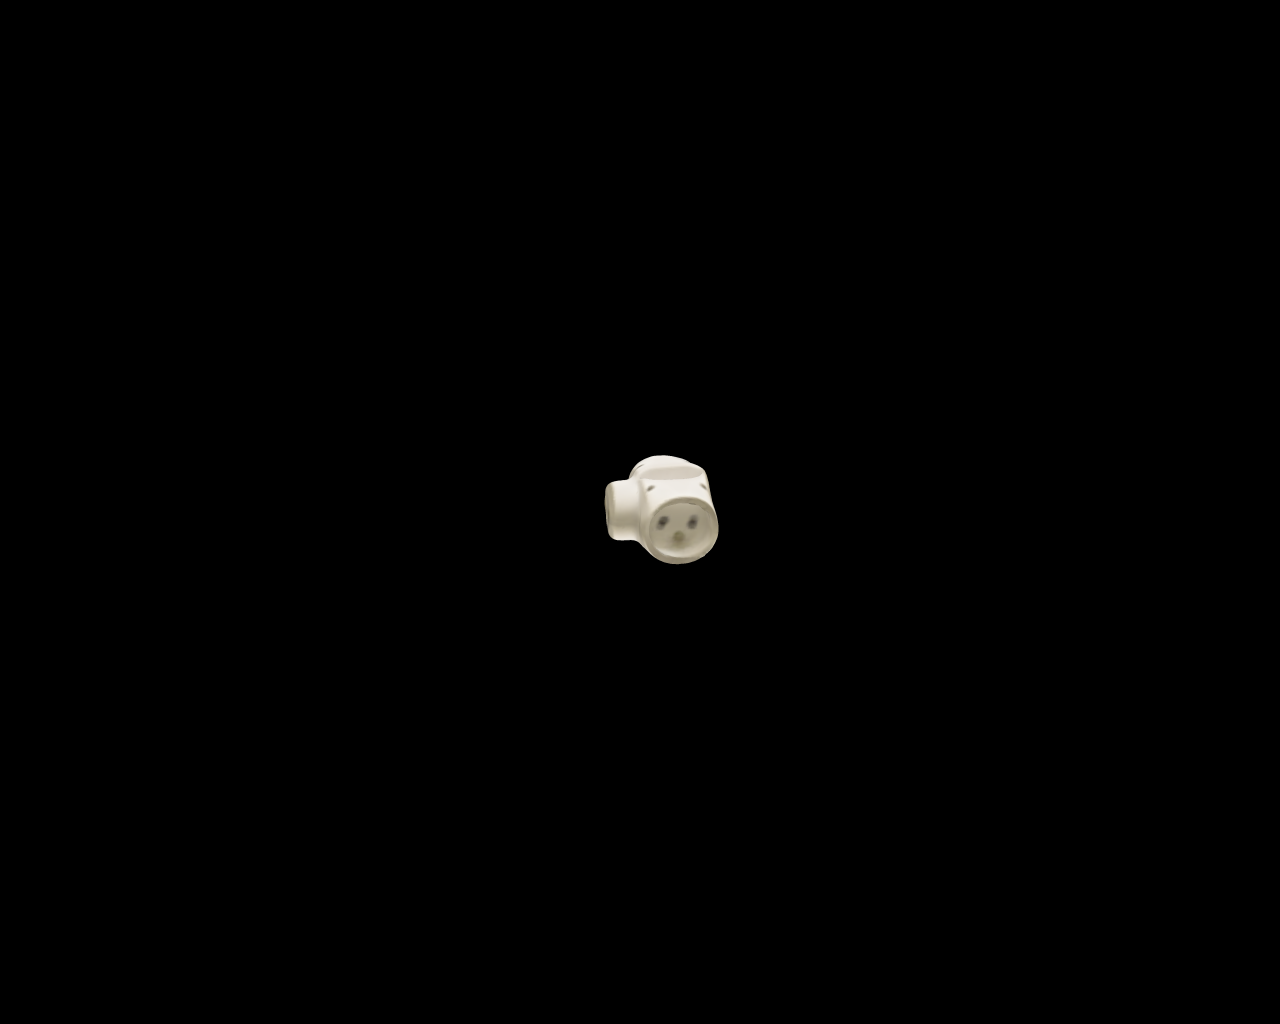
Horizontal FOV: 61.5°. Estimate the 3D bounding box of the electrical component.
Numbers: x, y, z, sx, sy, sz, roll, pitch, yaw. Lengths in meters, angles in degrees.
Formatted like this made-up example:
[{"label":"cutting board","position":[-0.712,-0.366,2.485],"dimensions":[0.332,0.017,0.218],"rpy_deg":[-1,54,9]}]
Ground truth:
[{"label":"electrical component","position":[0.001,-0.003,0.650],"dimensions":[0.079,0.043,0.077],"rpy_deg":[-3,22,-7]}]
